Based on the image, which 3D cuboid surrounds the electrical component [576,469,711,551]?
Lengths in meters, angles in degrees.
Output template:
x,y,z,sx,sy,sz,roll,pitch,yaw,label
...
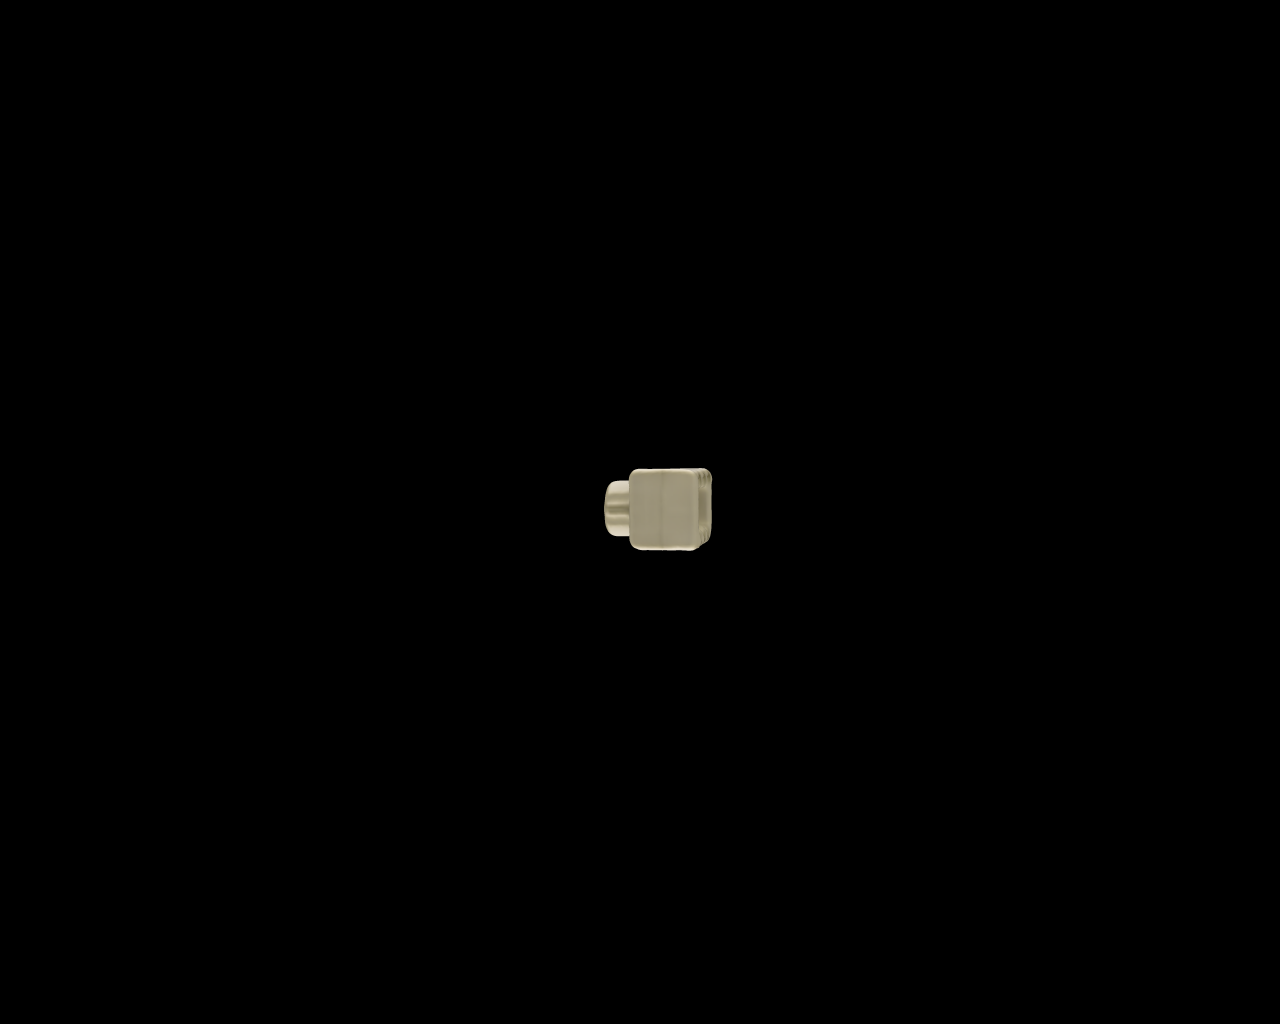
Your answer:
x,y,z,sx,sy,sz,roll,pitch,yaw,label
0.001,-0.003,0.650,0.077,0.047,0.066,1,3,11,electrical component
